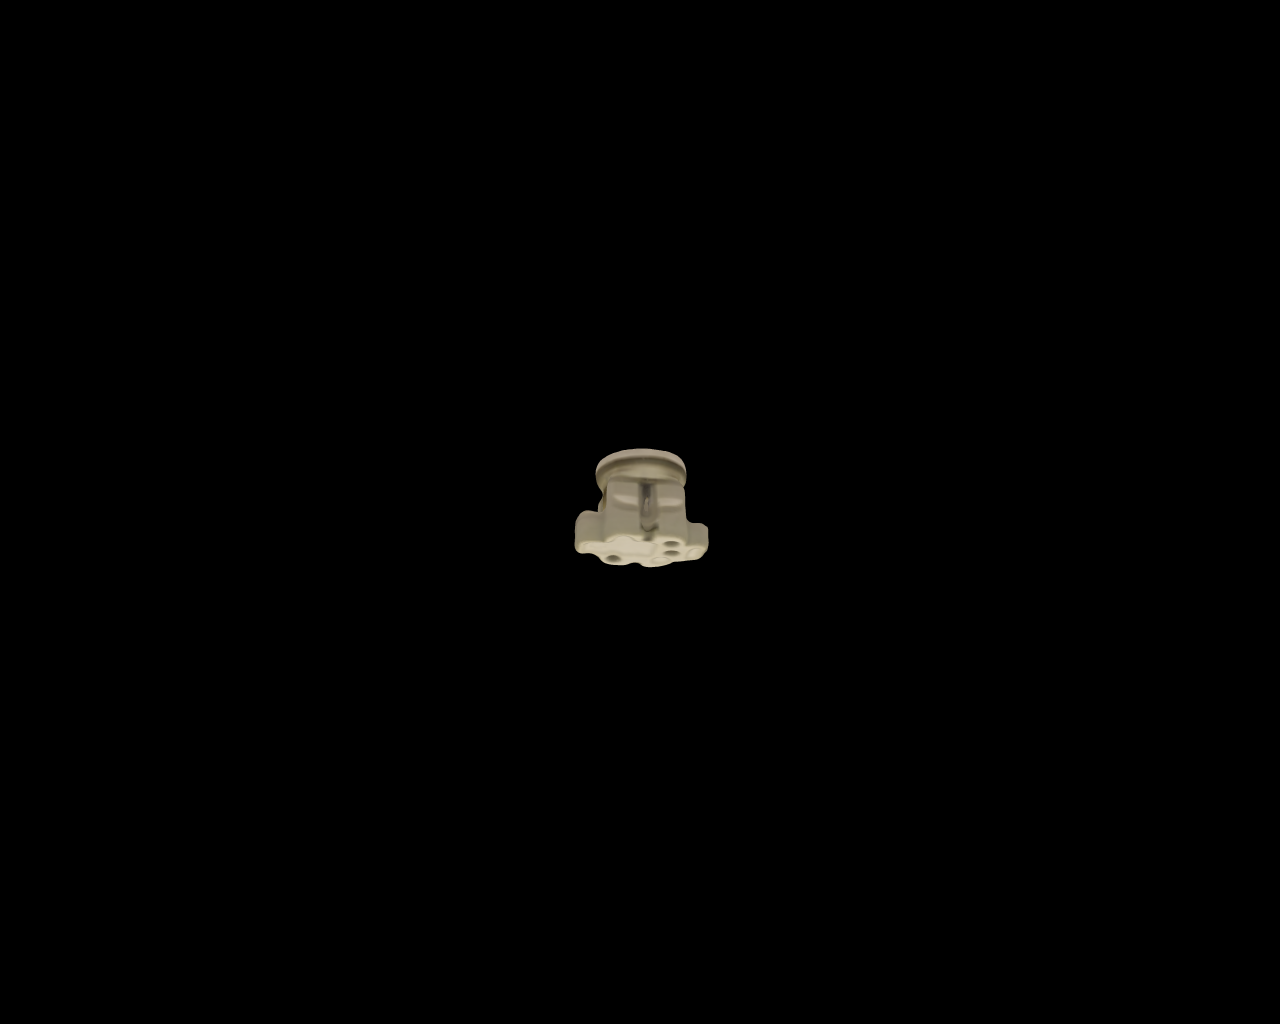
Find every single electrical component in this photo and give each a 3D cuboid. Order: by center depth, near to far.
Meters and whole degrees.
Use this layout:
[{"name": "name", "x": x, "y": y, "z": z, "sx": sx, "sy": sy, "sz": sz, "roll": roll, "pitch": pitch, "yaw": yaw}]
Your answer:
[{"name": "electrical component", "x": 0.001, "y": -0.003, "z": 0.650, "sx": 0.078, "sy": 0.057, "sz": 0.058, "roll": 4, "pitch": -24, "yaw": -9}]
